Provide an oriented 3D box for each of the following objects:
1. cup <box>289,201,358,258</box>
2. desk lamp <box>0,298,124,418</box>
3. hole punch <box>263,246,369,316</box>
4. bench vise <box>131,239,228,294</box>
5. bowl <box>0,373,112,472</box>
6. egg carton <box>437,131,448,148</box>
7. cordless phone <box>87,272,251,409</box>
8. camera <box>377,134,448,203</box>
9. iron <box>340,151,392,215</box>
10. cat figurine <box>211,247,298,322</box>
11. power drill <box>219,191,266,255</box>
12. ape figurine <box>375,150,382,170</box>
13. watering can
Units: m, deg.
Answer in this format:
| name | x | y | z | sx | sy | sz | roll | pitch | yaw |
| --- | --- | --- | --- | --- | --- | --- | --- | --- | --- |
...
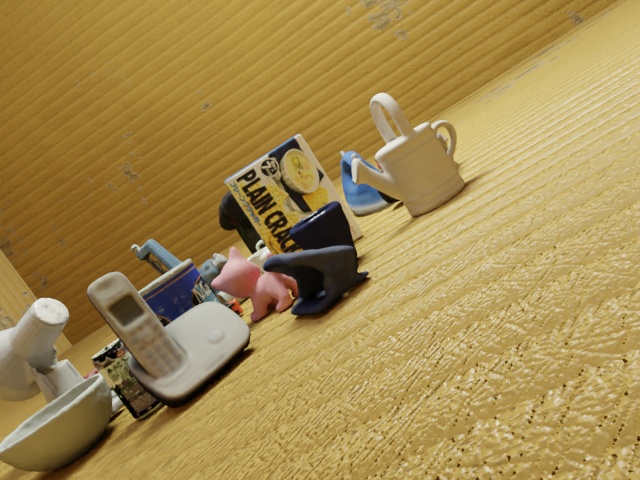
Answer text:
| name | x | y | z | sx | sy | sz | roll | pitch | yaw |
| --- | --- | --- | --- | --- | --- | --- | --- | --- | --- |
| cup | 0.008 | 0.003 | 0.884 | 0.092 | 0.095 | 0.117 | -36 | 8 | -21 |
| desk lamp | -0.427 | 0.209 | 0.926 | 0.203 | 0.213 | 0.118 | -30 | 8 | 23 |
| hole punch | -0.008 | 0.038 | 0.745 | 0.101 | 0.091 | 0.108 | -37 | 8 | -25 |
| bench vise | -0.309 | 0.072 | 1.286 | 0.207 | 0.220 | 0.121 | -33 | 8 | -2 |
| bowl | -0.350 | 0.263 | 0.790 | 0.167 | 0.075 | 0.167 | -32 | 7 | 5 |
| egg carton | 0.230 | -0.195 | 1.327 | 0.107 | 0.069 | 0.151 | -24 | 11 | 49 |
| cordless phone | -0.191 | 0.103 | 0.728 | 0.148 | 0.185 | 0.094 | -39 | 10 | -37 |
| camera | 0.172 | -0.138 | 1.085 | 0.136 | 0.101 | 0.143 | -29 | 8 | 27 |
| iron | 0.096 | -0.140 | 1.263 | 0.118 | 0.141 | 0.258 | -33 | 7 | 0 |
| cat figurine | -0.103 | 0.061 | 0.891 | 0.127 | 0.118 | 0.067 | -27 | 10 | 37 |
| power drill | -0.179 | -0.029 | 1.436 | 0.076 | 0.208 | 0.229 | -36 | 8 | -23 |
| ape figurine | 0.167 | -0.179 | 1.403 | 0.076 | 0.092 | 0.078 | -28 | 9 | 31 |
| watering can | 0.131 | -0.139 | 0.898 | 0.173 | 0.194 | 0.100 | -37 | 9 | -28 |
